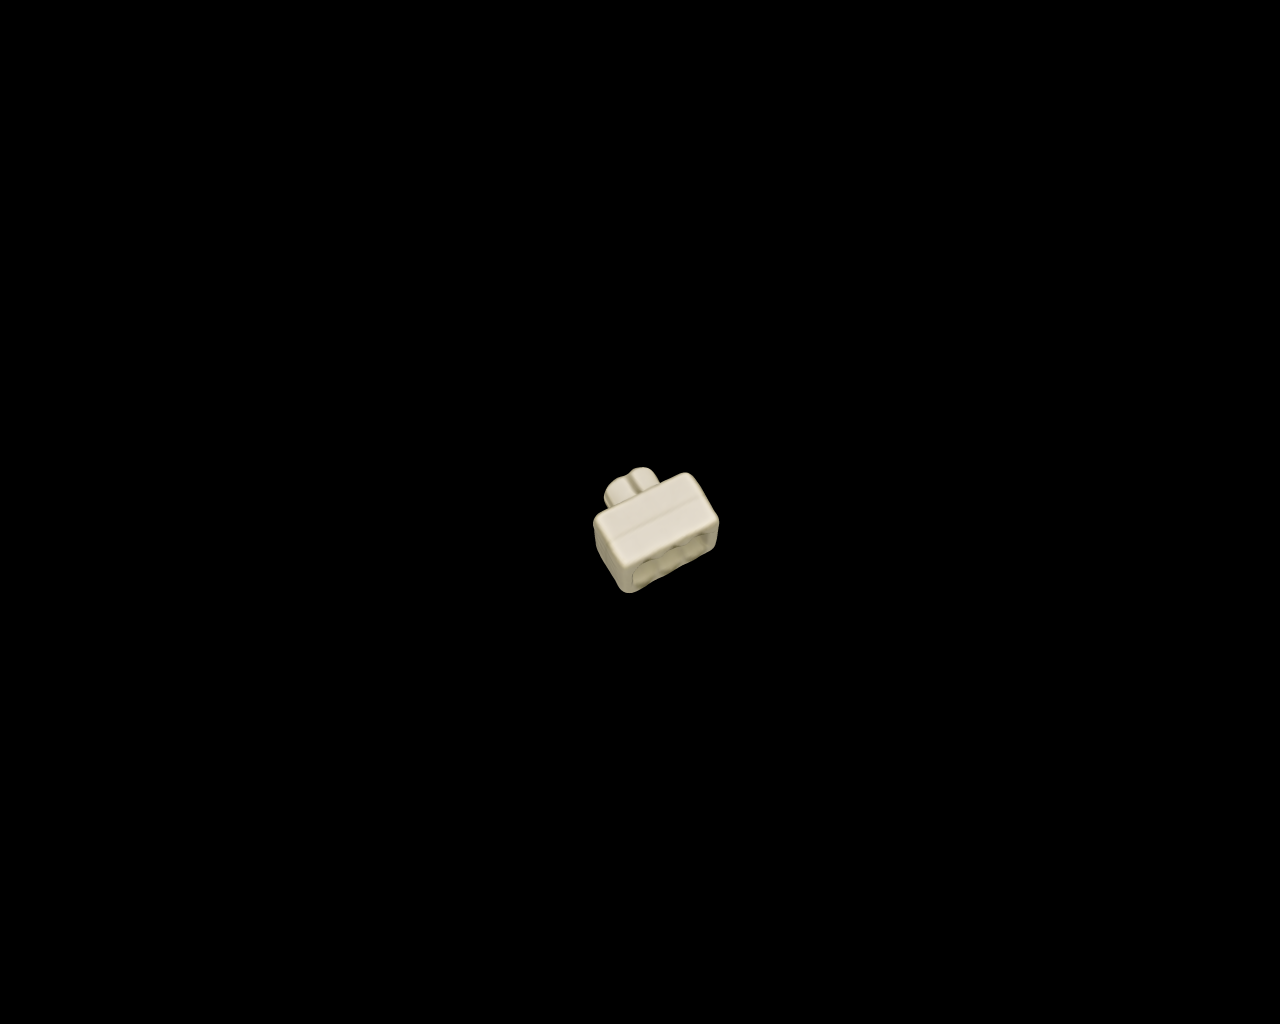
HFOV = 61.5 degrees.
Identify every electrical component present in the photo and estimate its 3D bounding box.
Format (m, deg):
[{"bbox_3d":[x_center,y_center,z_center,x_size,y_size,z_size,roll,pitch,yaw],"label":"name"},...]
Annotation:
[{"bbox_3d":[0.001,-0.003,0.650,0.066,0.077,0.047,-26,-20,-11],"label":"electrical component"}]
